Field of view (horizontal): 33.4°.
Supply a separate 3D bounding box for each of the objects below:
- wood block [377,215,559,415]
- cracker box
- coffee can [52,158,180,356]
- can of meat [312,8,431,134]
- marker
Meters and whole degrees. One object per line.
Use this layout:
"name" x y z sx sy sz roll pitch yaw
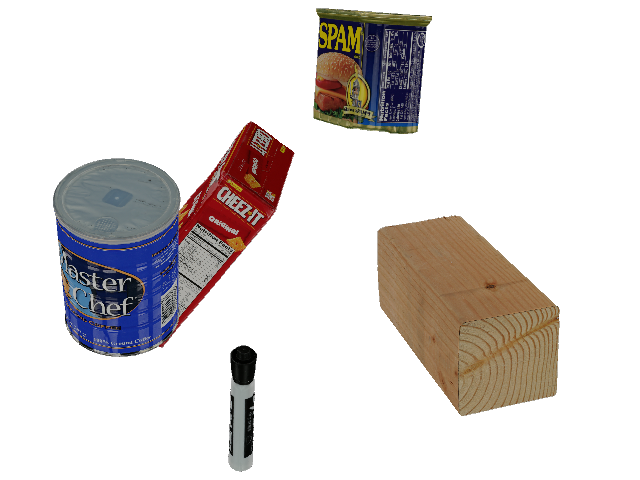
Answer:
"wood block" 0.127 0.060 0.968 0.090 0.090 0.206 -9 25 -13
"cracker box" -0.125 -0.010 1.163 0.072 0.214 0.164 36 24 -11
"coffee can" -0.172 0.015 0.916 0.102 0.140 0.103 4 42 -4
"can of meat" 0.035 -0.127 0.790 0.057 0.084 0.102 -3 14 -26
"marker" -0.057 0.123 0.781 0.020 0.121 0.020 3 38 -3
